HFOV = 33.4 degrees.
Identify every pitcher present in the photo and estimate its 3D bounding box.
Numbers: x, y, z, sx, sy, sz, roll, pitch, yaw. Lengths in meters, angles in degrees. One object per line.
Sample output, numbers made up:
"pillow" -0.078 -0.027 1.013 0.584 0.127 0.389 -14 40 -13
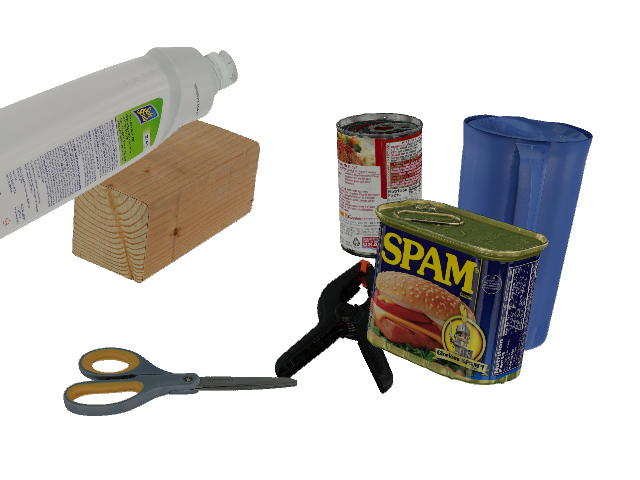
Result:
"pitcher" 0.204 -0.006 1.134 0.148 0.243 0.145 -9 22 -39

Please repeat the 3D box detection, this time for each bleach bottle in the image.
"bleach bottle" -0.177 -0.085 0.843 0.250 0.068 0.103 -29 -26 -24

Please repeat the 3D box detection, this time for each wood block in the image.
"wood block" -0.157 -0.047 1.119 0.090 0.091 0.205 22 30 20

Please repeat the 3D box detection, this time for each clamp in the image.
"clamp" 0.038 0.091 1.107 0.120 0.171 0.039 16 -40 17

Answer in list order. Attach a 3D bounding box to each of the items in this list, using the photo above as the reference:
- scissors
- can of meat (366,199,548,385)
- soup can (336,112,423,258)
"scissors" -0.131 0.119 0.960 0.201 0.016 0.096 -8 31 -18
"can of meat" 0.076 0.029 0.629 0.102 0.084 0.057 21 23 41
"soup can" 0.048 -0.044 0.849 0.068 0.102 0.068 -2 20 1
